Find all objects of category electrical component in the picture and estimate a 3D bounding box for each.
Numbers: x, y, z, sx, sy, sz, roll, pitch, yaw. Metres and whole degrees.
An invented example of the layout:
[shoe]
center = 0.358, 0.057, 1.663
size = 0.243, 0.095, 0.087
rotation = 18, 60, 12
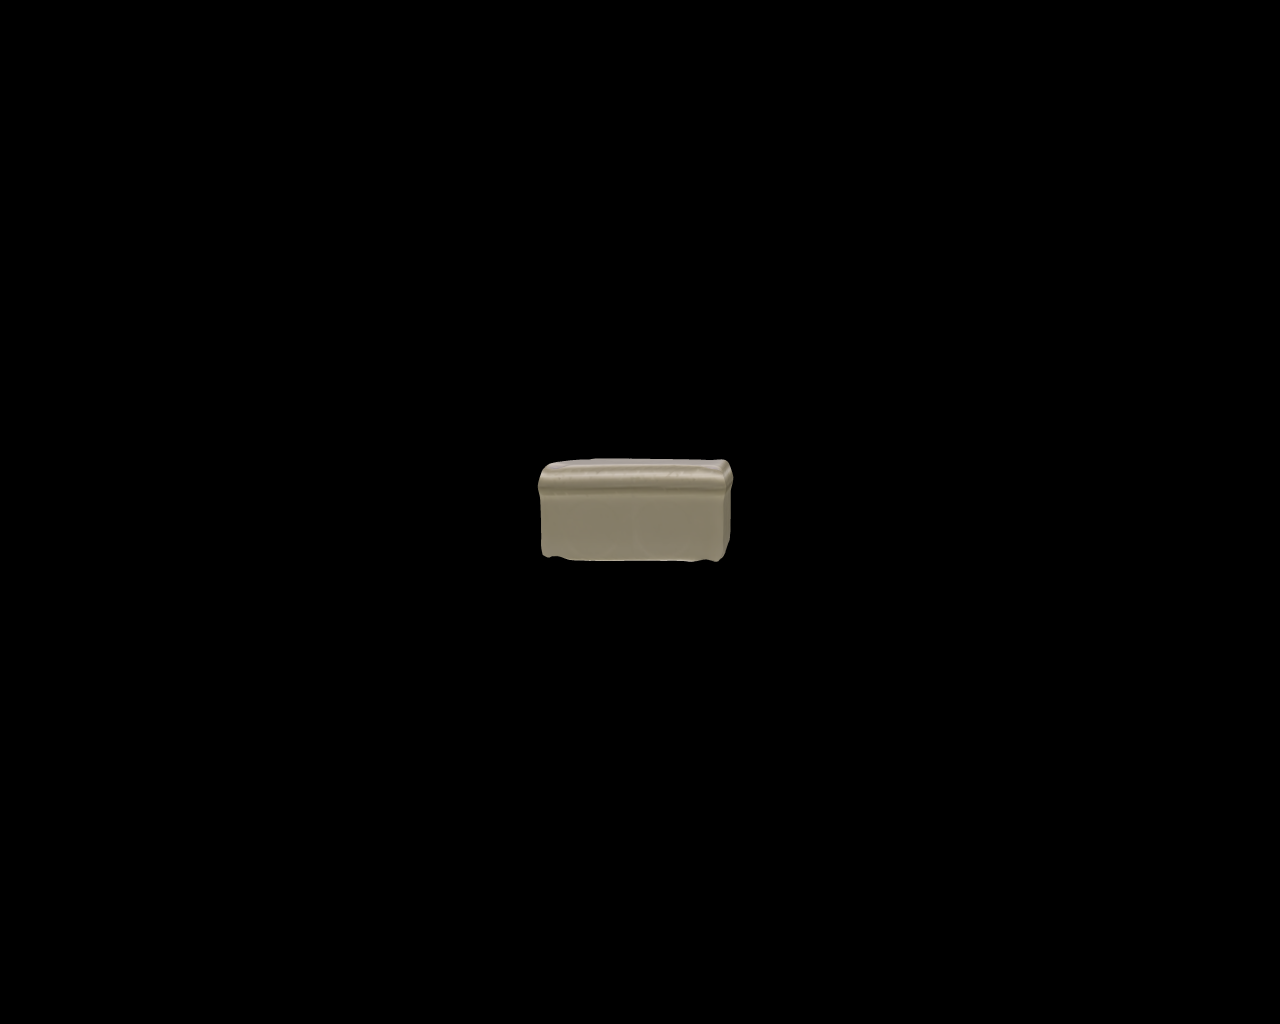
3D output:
[electrical component]
center = 0.001, -0.003, 0.650
size = 0.109, 0.056, 0.109
rotation = 1, 5, 7
